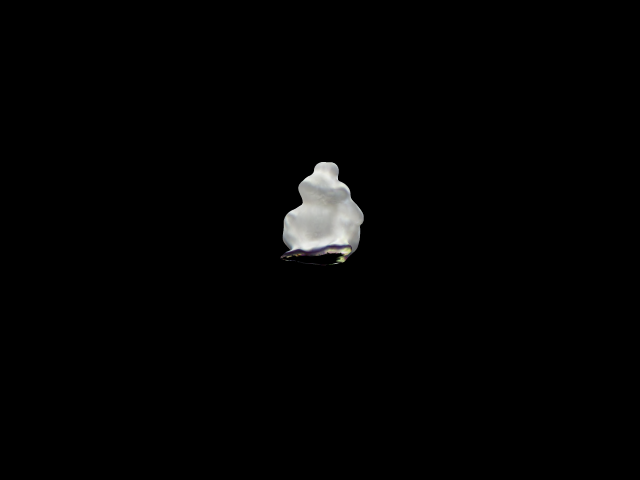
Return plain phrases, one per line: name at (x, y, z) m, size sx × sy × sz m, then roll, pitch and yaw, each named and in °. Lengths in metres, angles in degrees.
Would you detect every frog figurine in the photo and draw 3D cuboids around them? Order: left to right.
frog figurine at (0.003, -0.043, 0.850) m, size 0.136 × 0.162 × 0.121 m, roll -13°, pitch -23°, yaw 34°
